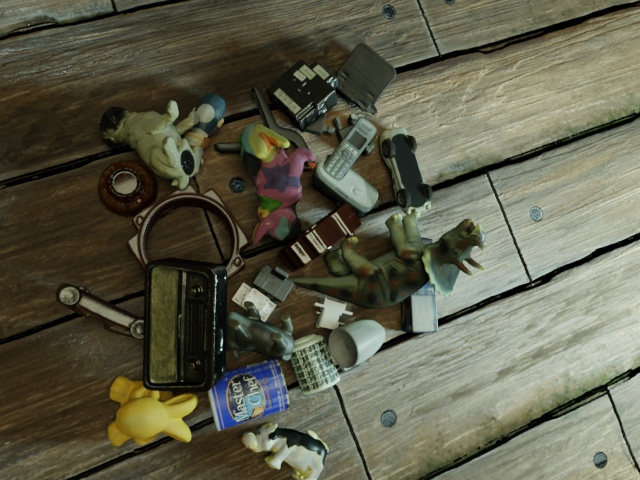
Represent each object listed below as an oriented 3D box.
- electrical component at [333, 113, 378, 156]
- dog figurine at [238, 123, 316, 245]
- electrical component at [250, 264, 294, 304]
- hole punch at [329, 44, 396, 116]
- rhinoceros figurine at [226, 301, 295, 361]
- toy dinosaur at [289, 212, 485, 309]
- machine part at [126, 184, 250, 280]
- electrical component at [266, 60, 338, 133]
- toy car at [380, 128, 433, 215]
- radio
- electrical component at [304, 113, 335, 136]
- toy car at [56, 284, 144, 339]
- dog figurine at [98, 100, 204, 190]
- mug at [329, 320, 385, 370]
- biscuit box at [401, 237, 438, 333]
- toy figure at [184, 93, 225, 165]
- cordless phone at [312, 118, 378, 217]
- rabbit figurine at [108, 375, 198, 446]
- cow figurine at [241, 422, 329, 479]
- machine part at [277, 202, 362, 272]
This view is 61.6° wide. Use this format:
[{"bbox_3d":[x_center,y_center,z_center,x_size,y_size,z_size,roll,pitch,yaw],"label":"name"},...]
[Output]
[{"bbox_3d":[0.081,-0.233,1.185,0.078,0.045,0.102,-16,85,-16],"label":"electrical component"},{"bbox_3d":[-0.106,-0.100,1.075,0.191,0.108,0.219,26,90,-13],"label":"dog figurine"},{"bbox_3d":[-0.092,0.086,1.059,0.075,0.119,0.048,34,75,-8],"label":"electrical component"},{"bbox_3d":[0.098,-0.360,1.198,0.142,0.092,0.115,39,105,-7],"label":"hole punch"},{"bbox_3d":[-0.141,0.179,1.030,0.190,0.112,0.073,10,41,8],"label":"rhinoceros figurine"},{"bbox_3d":[0.135,0.067,1.081,0.405,0.131,0.192,-28,76,14],"label":"toy dinosaur"},{"bbox_3d":[-0.256,0.008,1.051,0.201,0.087,0.201,-34,90,-17],"label":"machine part"},{"bbox_3d":[-0.029,-0.314,1.146,0.134,0.058,0.115,-40,75,-6],"label":"electrical component"},{"bbox_3d":[0.190,-0.152,1.193,0.073,0.056,0.201,-15,86,-21],"label":"toy car"},{"bbox_3d":[-0.236,0.149,0.952,0.131,0.073,0.229,3,95,8],"label":"radio"},{"bbox_3d":[-0.010,-0.265,1.179,0.094,0.021,0.063,15,78,-2],"label":"electrical component"},{"bbox_3d":[-0.393,0.139,0.999,0.202,0.089,0.053,29,76,-9],"label":"toy car"},{"bbox_3d":[-0.339,-0.177,1.043,0.191,0.121,0.172,-5,75,19],"label":"dog figurine"},{"bbox_3d":[0.081,0.214,1.096,0.107,0.081,0.109,-16,123,-40],"label":"mug"},{"bbox_3d":[0.209,0.097,1.154,0.059,0.063,0.202,1,81,-12],"label":"biscuit box"},{"bbox_3d":[-0.246,-0.226,1.106,0.064,0.057,0.154,16,77,29],"label":"toy figure"},{"bbox_3d":[0.082,-0.154,1.140,0.146,0.089,0.184,37,83,-5],"label":"cordless phone"},{"bbox_3d":[-0.304,0.314,0.949,0.162,0.173,0.122,12,75,-6],"label":"rabbit figurine"},{"bbox_3d":[-0.066,0.398,1.042,0.167,0.068,0.098,35,70,-9],"label":"cow figurine"},{"bbox_3d":[-0.002,-0.003,1.068,0.179,0.179,0.056,-37,94,-15],"label":"machine part"}]
